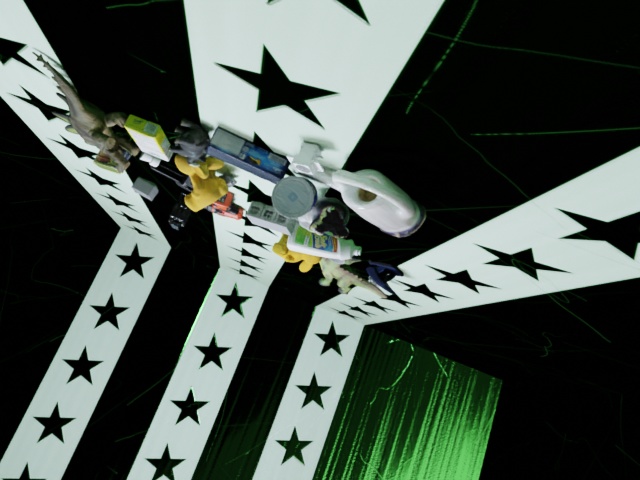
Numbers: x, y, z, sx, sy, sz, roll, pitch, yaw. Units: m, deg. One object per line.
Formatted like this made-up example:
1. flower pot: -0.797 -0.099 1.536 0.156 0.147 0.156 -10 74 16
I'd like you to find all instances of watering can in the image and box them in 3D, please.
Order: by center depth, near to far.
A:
1. watering can: 0.105 -0.106 1.209 0.222 0.104 0.350 32 175 -38

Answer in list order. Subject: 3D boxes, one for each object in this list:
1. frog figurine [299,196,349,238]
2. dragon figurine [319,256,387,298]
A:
1. frog figurine: 0.004 -0.073 1.452 0.138 0.121 0.161 -11 -159 -18
2. dragon figurine: 0.096 0.112 2.000 0.410 0.124 0.238 20 157 2
